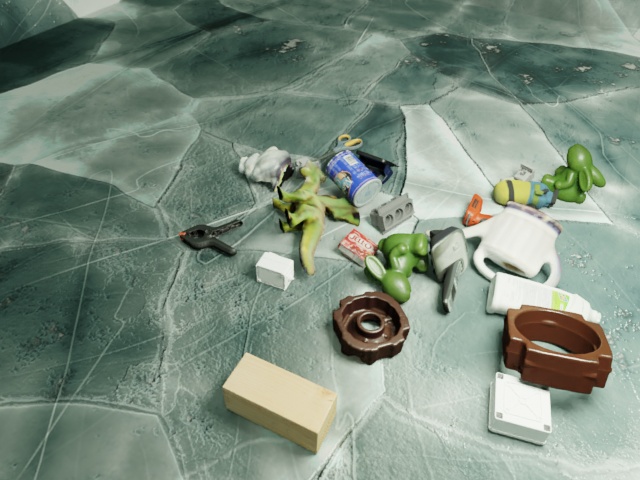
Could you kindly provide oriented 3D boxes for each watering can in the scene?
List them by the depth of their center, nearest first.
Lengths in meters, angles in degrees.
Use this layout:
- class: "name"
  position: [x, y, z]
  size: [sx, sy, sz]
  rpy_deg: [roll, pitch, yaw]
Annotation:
- class: "watering can"
  position: [0.471, -0.006, 1.345]
  size: [0.350, 0.102, 0.226]
  rpy_deg: [32, 80, 22]

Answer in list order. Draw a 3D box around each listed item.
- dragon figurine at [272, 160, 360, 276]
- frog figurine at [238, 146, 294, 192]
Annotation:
- class: "dragon figurine"
  position: [0.004, -0.073, 1.445]
  size: [0.243, 0.119, 0.419]
  rpy_deg: [-7, 52, -22]
- class: "frog figurine"
  position: [-0.171, -0.235, 1.593]
  size: [0.160, 0.120, 0.139]
  rpy_deg: [27, 67, 10]
